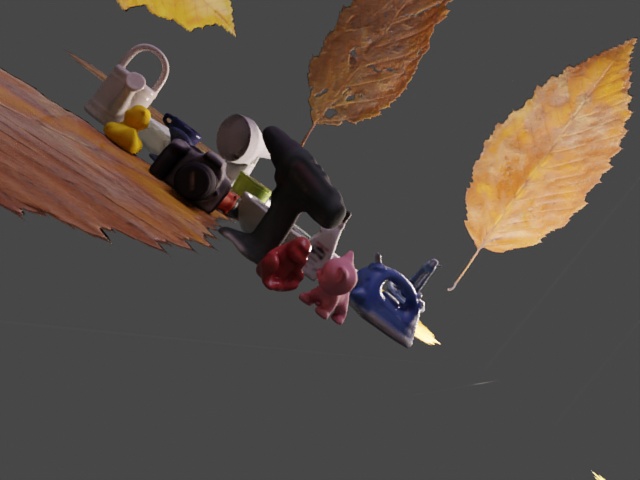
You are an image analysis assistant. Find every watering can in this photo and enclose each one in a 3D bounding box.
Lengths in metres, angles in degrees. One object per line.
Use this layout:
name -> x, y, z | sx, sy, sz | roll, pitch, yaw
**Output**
watering can -> -0.390, -0.319, 1.196 | 0.101, 0.194, 0.172 | 35, 4, -44

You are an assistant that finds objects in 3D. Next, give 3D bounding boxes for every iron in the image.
iron -> 0.168, 0.143, 1.346 | 0.259, 0.141, 0.118 | 36, 3, -29

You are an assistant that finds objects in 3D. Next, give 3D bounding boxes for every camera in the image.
camera -> -0.232, -0.126, 1.050 | 0.143, 0.101, 0.137 | 38, 3, -7

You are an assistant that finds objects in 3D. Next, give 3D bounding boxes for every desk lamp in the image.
desk lamp -> -0.206, -0.206, 1.516 | 0.117, 0.213, 0.204 | 39, 3, 29

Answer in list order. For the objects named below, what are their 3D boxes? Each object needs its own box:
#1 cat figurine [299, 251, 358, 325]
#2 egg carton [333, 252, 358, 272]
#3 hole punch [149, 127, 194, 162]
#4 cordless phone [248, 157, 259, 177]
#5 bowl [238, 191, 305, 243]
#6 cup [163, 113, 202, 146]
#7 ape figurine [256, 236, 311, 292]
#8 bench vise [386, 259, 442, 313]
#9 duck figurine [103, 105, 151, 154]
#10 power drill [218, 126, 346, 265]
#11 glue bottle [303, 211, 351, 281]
cat figurine -> 0.031, 0.074, 0.966 | 0.067, 0.117, 0.128 | 39, 3, 26
egg carton -> 0.043, 0.082, 1.479 | 0.151, 0.069, 0.107 | 36, 3, -29
hole punch -> -0.285, -0.171, 1.199 | 0.108, 0.091, 0.101 | 40, 4, 41
cordless phone -> -0.213, -0.207, 1.721 | 0.094, 0.185, 0.148 | 38, 3, 10
bowl -> -0.111, -0.023, 1.186 | 0.167, 0.074, 0.167 | 38, 3, -2
cup -> -0.386, -0.272, 1.518 | 0.117, 0.095, 0.092 | 38, 3, 3
ape figurine -> -0.050, 0.033, 0.879 | 0.078, 0.092, 0.076 | 37, 3, -25
bench vise -> 0.238, 0.133, 1.577 | 0.122, 0.219, 0.207 | 37, 3, -12
duck figurine -> -0.358, -0.218, 1.095 | 0.078, 0.086, 0.104 | 37, 3, -28
power drill -> -0.074, -0.067, 0.989 | 0.229, 0.208, 0.076 | 39, 3, 26
glue bottle -> 0.012, 0.005, 1.280 | 0.078, 0.173, 0.037 | 38, 3, -9
